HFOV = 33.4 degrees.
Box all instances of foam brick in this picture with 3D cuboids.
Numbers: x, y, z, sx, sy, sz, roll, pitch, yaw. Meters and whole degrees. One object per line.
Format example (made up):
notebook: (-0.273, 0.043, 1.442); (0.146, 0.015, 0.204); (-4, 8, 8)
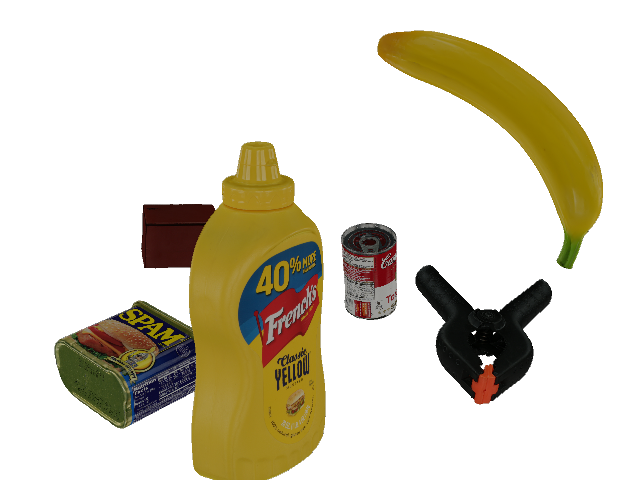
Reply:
foam brick: (-0.148, -0.005, 1.121); (0.078, 0.051, 0.053); (-1, 24, -13)

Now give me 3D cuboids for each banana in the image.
banana: (0.121, -0.076, 0.691); (0.070, 0.198, 0.037); (-41, -7, 11)

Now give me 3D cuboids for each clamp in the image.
clamp: (0.147, 0.074, 0.898); (0.120, 0.039, 0.171); (-2, 33, 0)

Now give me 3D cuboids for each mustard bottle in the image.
mustard bottle: (-0.035, 0.038, 0.618); (0.058, 0.192, 0.096); (12, 20, 35)

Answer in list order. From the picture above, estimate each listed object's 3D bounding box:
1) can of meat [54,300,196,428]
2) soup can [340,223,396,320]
can of meat: (-0.153, 0.099, 0.864); (0.102, 0.057, 0.083); (23, 35, 39)
soup can: (0.061, 0.039, 1.322); (0.068, 0.102, 0.068); (-2, 33, 1)
